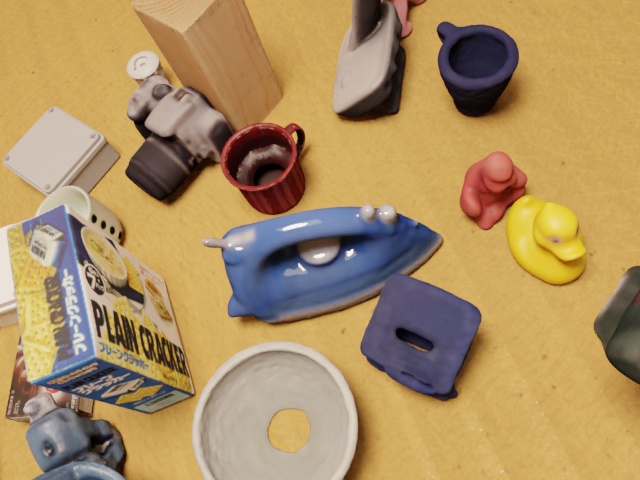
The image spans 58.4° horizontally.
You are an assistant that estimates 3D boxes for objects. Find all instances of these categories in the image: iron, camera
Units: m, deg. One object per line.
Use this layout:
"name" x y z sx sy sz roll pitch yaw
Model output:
"iron" 0.006 0.002 0.622 0.258 0.142 0.118 -14 65 5
"camera" -0.203 -0.132 0.745 0.142 0.101 0.137 31 76 22

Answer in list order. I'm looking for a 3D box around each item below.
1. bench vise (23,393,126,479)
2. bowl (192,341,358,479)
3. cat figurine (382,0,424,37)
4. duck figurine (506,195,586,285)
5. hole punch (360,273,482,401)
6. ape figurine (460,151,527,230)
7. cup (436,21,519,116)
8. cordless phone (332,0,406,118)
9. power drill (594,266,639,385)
"bench vise" -0.253 0.242 0.527 0.207 0.220 0.121 36 78 23
"bowl" -0.039 0.193 0.586 0.167 0.075 0.167 -4 66 10
"cat figurine" 0.107 -0.363 0.773 0.067 0.118 0.128 17 71 18
"duck figurine" 0.245 -0.011 0.611 0.077 0.086 0.104 -27 64 -1
"hole punch" 0.103 0.101 0.588 0.108 0.091 0.101 23 73 20
"ape figurine" 0.194 -0.065 0.641 0.077 0.092 0.076 -10 65 7
"cup" 0.182 -0.206 0.703 0.092 0.095 0.117 -35 65 -4
"cordless phone" 0.052 -0.252 0.699 0.094 0.185 0.147 0 67 12
"power drill" 0.321 0.035 0.507 0.075 0.209 0.230 32 77 22
